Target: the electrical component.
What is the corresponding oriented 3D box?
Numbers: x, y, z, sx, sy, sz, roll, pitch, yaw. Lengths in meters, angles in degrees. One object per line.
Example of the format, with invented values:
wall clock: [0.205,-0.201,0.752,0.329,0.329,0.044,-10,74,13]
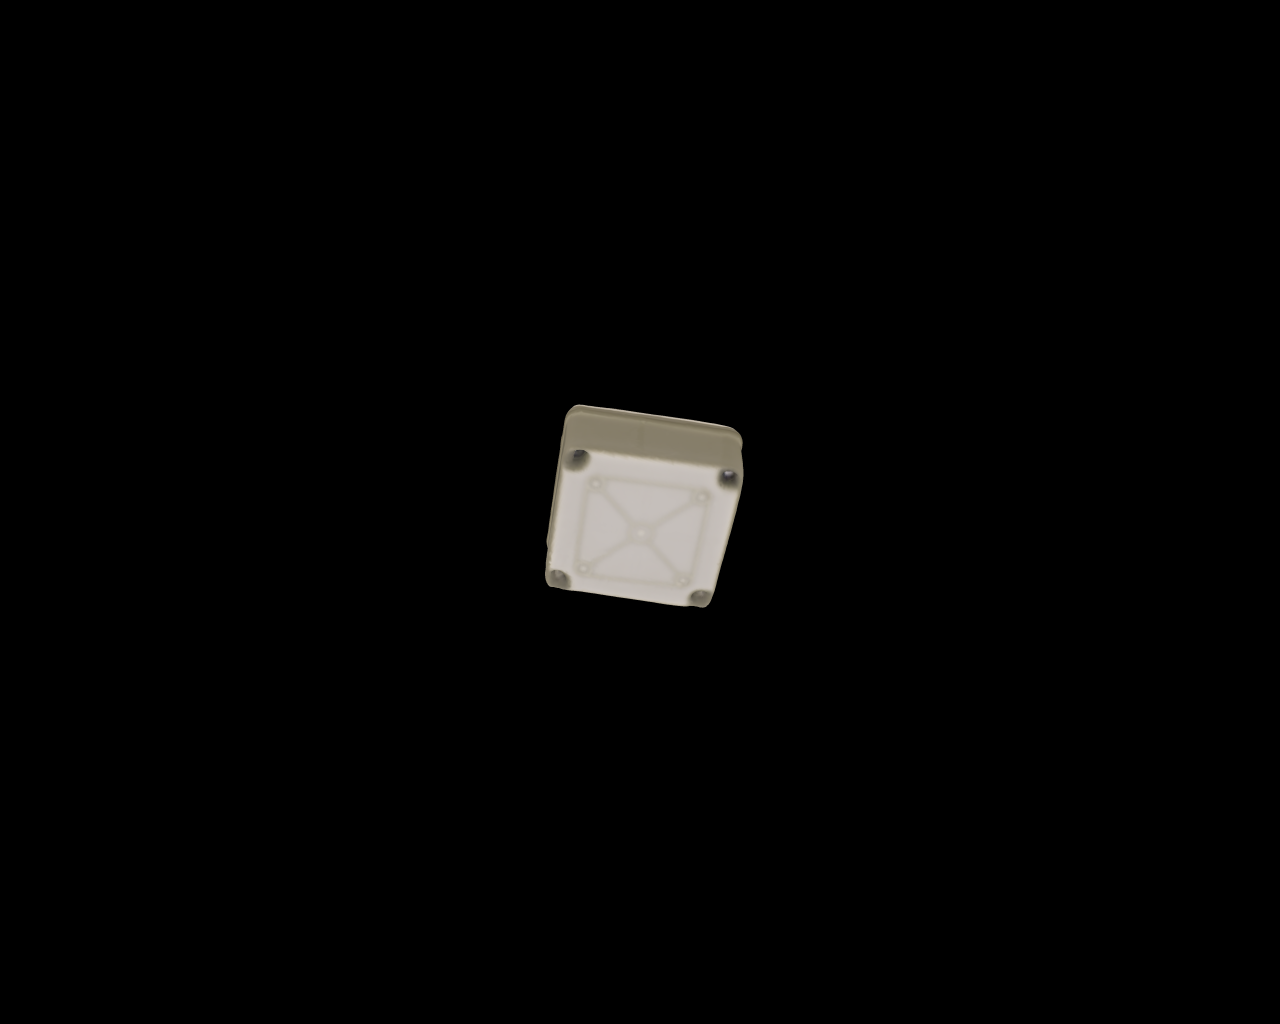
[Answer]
electrical component: [0.001,-0.003,0.650,0.109,0.108,0.056,8,34,-5]
